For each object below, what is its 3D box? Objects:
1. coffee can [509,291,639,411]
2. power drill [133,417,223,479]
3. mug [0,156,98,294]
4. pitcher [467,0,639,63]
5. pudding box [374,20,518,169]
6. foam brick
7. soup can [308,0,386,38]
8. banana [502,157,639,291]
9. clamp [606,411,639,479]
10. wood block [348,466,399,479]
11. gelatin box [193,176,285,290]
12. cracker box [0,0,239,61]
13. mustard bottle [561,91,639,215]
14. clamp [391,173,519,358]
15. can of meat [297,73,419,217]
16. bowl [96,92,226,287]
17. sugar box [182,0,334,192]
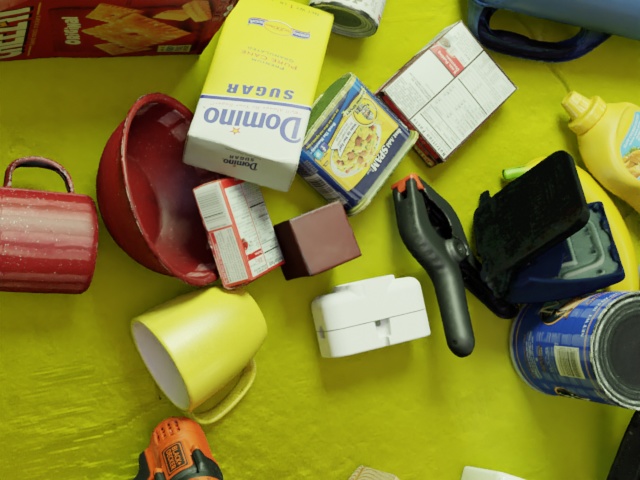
[{"bbox_3d":[0.250,0.096,0.968,0.102,0.140,0.103,1,87,-19],"label":"coffee can"},{"bbox_3d":[-0.151,0.230,0.804,0.187,0.184,0.057,-30,117,-4],"label":"power drill"},{"bbox_3d":[-0.225,-0.010,0.852,0.081,0.093,0.117,4,72,-23],"label":"mug"},{"bbox_3d":[0.261,-0.251,1.014,0.242,0.149,0.145,10,75,-26],"label":"pitcher"},{"bbox_3d":[0.117,-0.137,1.001,0.113,0.039,0.090,-43,98,-15],"label":"pudding box"},{"bbox_3d":[-0.006,0.001,0.927,0.051,0.078,0.053,-21,92,-17],"label":"foam brick"},{"bbox_3d":[0.033,-0.244,0.967,0.068,0.069,0.102,19,80,-16],"label":"soup can"},{"bbox_3d":[0.261,-0.013,1.042,0.069,0.037,0.198,-40,96,5],"label":"banana"},{"bbox_3d":[0.332,0.149,1.024,0.036,0.164,0.210,25,97,27],"label":"clamp"},{"bbox_3d":[0.093,0.302,0.926,0.206,0.090,0.090,45,73,-9],"label":"wood block"},{"bbox_3d":[-0.068,-0.010,0.896,0.030,0.073,0.089,-16,95,22],"label":"gelatin box"},{"bbox_3d":[-0.181,-0.193,0.840,0.213,0.164,0.072,-6,85,-19],"label":"cracker box"},{"bbox_3d":[0.312,-0.078,1.048,0.191,0.058,0.096,39,57,-11],"label":"mustard bottle"},{"bbox_3d":[0.123,0.018,0.980,0.120,0.039,0.171,-9,75,-58],"label":"clamp"},{"bbox_3d":[0.024,-0.085,0.949,0.084,0.058,0.102,43,73,-18],"label":"can of meat"},{"bbox_3d":[-0.134,-0.036,0.873,0.055,0.161,0.162,-14,90,23],"label":"bowl"},{"bbox_3d":[-0.050,-0.131,0.902,0.093,0.048,0.176,15,54,-6],"label":"sugar box"}]
